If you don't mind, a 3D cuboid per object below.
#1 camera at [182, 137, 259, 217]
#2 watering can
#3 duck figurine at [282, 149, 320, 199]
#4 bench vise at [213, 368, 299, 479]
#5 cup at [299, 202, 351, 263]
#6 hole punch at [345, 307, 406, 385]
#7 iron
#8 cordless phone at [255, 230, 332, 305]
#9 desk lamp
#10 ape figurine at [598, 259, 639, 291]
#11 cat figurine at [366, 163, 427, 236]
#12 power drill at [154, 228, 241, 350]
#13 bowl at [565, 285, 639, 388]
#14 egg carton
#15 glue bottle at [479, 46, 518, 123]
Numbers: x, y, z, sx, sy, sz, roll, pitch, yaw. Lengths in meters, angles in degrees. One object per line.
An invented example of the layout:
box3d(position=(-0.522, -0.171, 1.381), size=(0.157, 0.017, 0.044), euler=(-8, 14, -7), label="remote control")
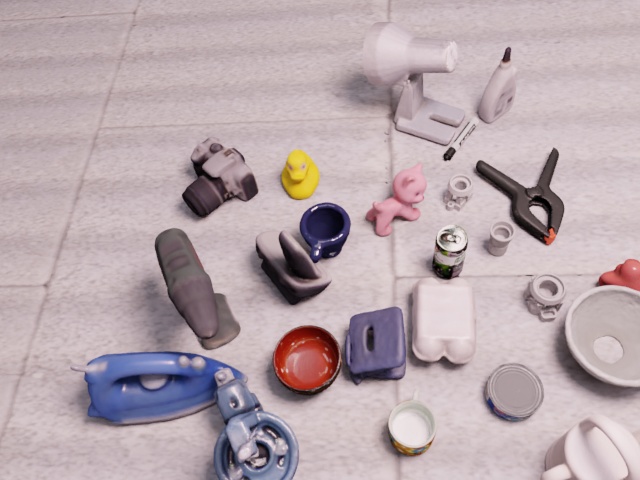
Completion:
box3d(position=(-0.216, -0.124, 1.137), size=(0.137, 0.101, 0.142), euler=(-42, 64, -18), label="camera")
box3d(position=(0.382, 0.287, 0.770), size=(0.173, 0.194, 0.100), euler=(-39, 63, -16), label="watering can")
box3d(position=(-0.043, -0.145, 1.139), size=(0.077, 0.086, 0.104), euler=(-4, 59, 4), label="duck figurine")
box3d(position=(-0.118, 0.277, 0.816), size=(0.122, 0.220, 0.207), euler=(-42, 64, -18), label="bench vise")
box3d(position=(0.010, 0.004, 1.039), size=(0.091, 0.095, 0.118), euler=(11, 61, 13), label="cup")
box3d(position=(0.091, 0.171, 0.933), size=(0.101, 0.091, 0.108), euler=(-2, 59, 5), label="hole punch")
box3d(position=(-0.256, 0.214, 0.915), size=(0.258, 0.141, 0.118), euler=(-7, 59, 2), label="iron")
box3d(position=(-0.055, 0.016, 0.986), size=(0.094, 0.185, 0.147), euler=(-39, 62, -16), label="cordless phone")
box3d(position=(0.192, -0.322, 1.145), size=(0.202, 0.214, 0.118), euler=(22, 64, 18), label="desk lamp")
box3d(position=(0.509, 0.064, 0.950), size=(0.077, 0.092, 0.076), euler=(10, 61, 12), label="ape figurine")
box3d(position=(0.148, -0.082, 1.062), size=(0.128, 0.118, 0.067), euler=(-30, 60, -11), label="cat figurine")
box3d(position=(-0.197, 0.097, 0.939), size=(0.076, 0.209, 0.229), euler=(-28, 60, -10), label="power drill")
box3d(position=(0.466, 0.160, 0.907), size=(0.167, 0.075, 0.167), euler=(-3, 59, 5), label="bowl")
box3d(position=(0.207, 0.133, 0.955), size=(0.107, 0.069, 0.150), euler=(1, 59, 7), label="egg carton")
box3d(position=(0.363, -0.316, 1.146), size=(0.078, 0.173, 0.037), euler=(-35, 61, -14), label="glue bottle")
